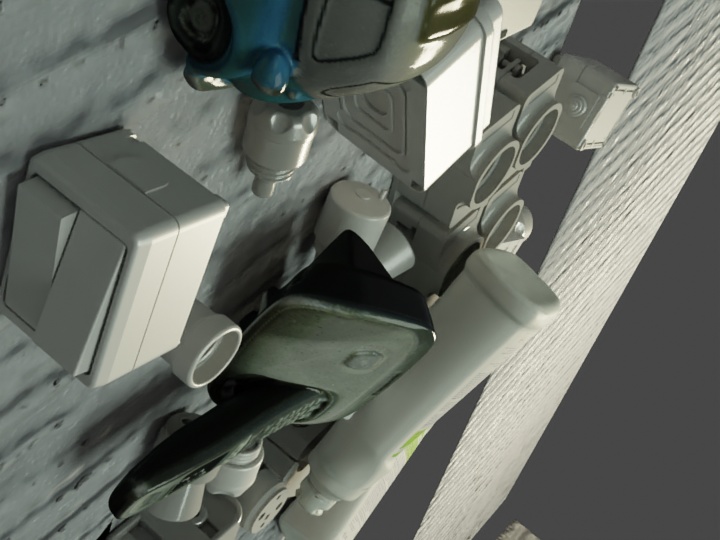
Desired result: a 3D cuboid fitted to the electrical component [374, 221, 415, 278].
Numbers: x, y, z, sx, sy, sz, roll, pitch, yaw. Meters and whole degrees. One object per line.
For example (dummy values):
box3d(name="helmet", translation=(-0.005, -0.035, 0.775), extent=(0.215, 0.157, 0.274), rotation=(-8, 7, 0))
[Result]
box3d(name="electrical component", translation=(0.000, 0.000, 0.738), extent=(0.065, 0.044, 0.044), rotation=(-41, 158, -22))

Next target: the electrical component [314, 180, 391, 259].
box3d(name="electrical component", translation=(-0.010, -0.020, 0.676), extent=(0.040, 0.040, 0.078), rotation=(-30, 151, -51))

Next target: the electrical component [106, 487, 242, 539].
box3d(name="electrical component", translation=(-0.131, 0.194, 0.745), extent=(0.095, 0.054, 0.059), rotation=(-37, 156, -41))

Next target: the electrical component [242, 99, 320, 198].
box3d(name="electrical component", translation=(-0.042, -0.061, 0.533), extent=(0.035, 0.035, 0.061), rotation=(-37, 158, -41))

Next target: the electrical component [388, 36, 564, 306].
box3d(name="electrical component", translation=(0.076, -0.064, 0.775), extent=(0.105, 0.060, 0.186), rotation=(-40, 158, -35))

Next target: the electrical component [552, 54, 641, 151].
box3d(name="electrical component", translation=(0.181, -0.141, 0.891), extent=(0.061, 0.061, 0.096), rotation=(-61, 160, 21))

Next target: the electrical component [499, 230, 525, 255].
box3d(name="electrical component", translation=(0.096, -0.015, 0.928), extent=(0.055, 0.050, 0.089), rotation=(-60, 161, 18))

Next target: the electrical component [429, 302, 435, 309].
box3d(name="electrical component", translation=(0.047, 0.044, 0.895), extent=(0.081, 0.064, 0.042), rotation=(-28, 149, -53))

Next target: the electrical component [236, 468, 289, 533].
box3d(name="electrical component", translation=(-0.086, 0.160, 0.792), extent=(0.045, 0.055, 0.045), rotation=(-46, 160, -22))

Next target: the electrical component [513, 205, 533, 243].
box3d(name="electrical component", translation=(0.139, -0.044, 0.994), extent=(0.062, 0.043, 0.043), rotation=(-24, 146, -58))

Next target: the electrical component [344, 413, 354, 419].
box3d(name="electrical component", translation=(-0.015, 0.054, 0.758), extent=(0.076, 0.066, 0.047), rotation=(-52, 162, -4))

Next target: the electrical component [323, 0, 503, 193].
box3d(name="electrical component", translation=(0.025, -0.104, 0.551), extent=(0.057, 0.078, 0.113), rotation=(-44, 160, -18))

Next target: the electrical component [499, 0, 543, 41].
box3d(name="electrical component", translation=(0.073, -0.171, 0.590), extent=(0.100, 0.048, 0.099), rotation=(-34, 153, -46))

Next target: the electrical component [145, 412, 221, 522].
box3d(name="electrical component", translation=(-0.113, 0.124, 0.679), extent=(0.045, 0.045, 0.055), rotation=(-22, 143, -58))

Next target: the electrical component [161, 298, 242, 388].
box3d(name="electrical component", translation=(-0.092, 0.033, 0.562), extent=(0.040, 0.046, 0.040), rotation=(-46, 160, -22))

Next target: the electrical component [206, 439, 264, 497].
box3d(name="electrical component", translation=(-0.087, 0.123, 0.743), extent=(0.043, 0.043, 0.062), rotation=(-29, 149, -51))

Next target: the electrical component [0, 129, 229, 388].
box3d(name="electrical component", translation=(-0.107, 0.001, 0.442), extent=(0.061, 0.062, 0.096), rotation=(-29, 150, -52))
